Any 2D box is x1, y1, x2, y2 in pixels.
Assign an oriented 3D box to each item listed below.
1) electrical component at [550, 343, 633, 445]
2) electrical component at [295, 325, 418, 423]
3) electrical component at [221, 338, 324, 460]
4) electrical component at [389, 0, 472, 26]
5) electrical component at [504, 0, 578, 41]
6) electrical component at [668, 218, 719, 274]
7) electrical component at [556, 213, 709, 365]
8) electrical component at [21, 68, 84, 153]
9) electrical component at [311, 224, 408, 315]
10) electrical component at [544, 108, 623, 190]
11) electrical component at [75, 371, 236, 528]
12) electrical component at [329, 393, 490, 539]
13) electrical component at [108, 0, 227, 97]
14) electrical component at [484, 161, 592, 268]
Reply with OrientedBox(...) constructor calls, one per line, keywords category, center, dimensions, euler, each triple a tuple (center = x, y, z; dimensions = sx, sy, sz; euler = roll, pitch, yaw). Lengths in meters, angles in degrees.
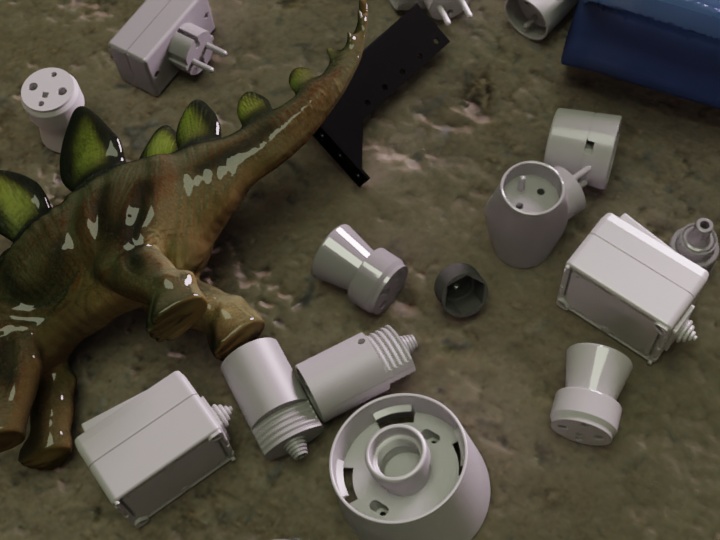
OrientedBox(category="electrical component", center=(0.153, 0.082, 0.711), dimensions=(0.045, 0.045, 0.055), euler=(15, 65, 11))
OrientedBox(category="electrical component", center=(0.002, 0.066, 0.729), dimensions=(0.081, 0.043, 0.043), euler=(-26, 64, -10))
OrientedBox(category="electrical component", center=(-0.057, 0.090, 0.720), dimensions=(0.043, 0.043, 0.081), euler=(-26, 64, -10))
OrientedBox(category="electrical component", center=(0.066, -0.232, 0.879), dimensions=(0.077, 0.043, 0.079), euler=(-19, 63, -7))
OrientedBox(category="electrical component", center=(0.144, -0.237, 0.876), dimensions=(0.079, 0.044, 0.077), euler=(36, 71, 21))
OrientedBox(category="electrical component", center=(0.233, -0.016, 0.747), dimensions=(0.035, 0.061, 0.035), euler=(-1, 62, 3))
OrientedBox(category="electrical component", center=(0.192, 0.014, 0.734), dimensions=(0.096, 0.061, 0.061), euler=(34, 70, 19))
OrientedBox(category="electrical component", center=(-0.234, -0.124, 0.835), dimensions=(0.045, 0.055, 0.045), euler=(-1, 63, 3))
OrientedBox(category="electrical component", center=(0.000, 0.000, 0.763), dimensions=(0.055, 0.045, 0.045), euler=(33, 69, 18))
OrientedBox(category="electrical component", center=(0.164, -0.091, 0.795), dimensions=(0.047, 0.055, 0.055), euler=(14, 64, 14))
OrientedBox(category="electrical component", center=(-0.129, 0.111, 0.703), dimensions=(0.096, 0.061, 0.061), euler=(-34, 66, -14))
OrientedBox(category="electrical component", center=(0.031, 0.132, 0.695), dimensions=(0.099, 0.064, 0.099), euler=(-8, 54, 11))
OrientedBox(category="electrical component", center=(-0.143, -0.181, 0.863), dimensions=(0.076, 0.047, 0.083), euler=(28, 68, 16))
OrientedBox(category="electrical component", center=(0.132, -0.048, 0.761), dimensions=(0.079, 0.077, 0.044), euler=(-34, 66, -14))
